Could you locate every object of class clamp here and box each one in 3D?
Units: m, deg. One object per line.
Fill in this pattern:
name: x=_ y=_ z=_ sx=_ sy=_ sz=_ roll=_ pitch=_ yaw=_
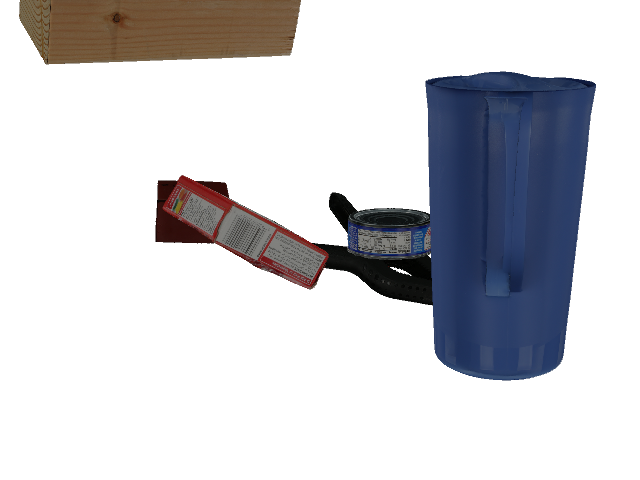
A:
clamp: x=0.053 y=0.022 z=1.239 sx=0.210 sy=0.036 sz=0.164 roll=31 pitch=38 yaw=22

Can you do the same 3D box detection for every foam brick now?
foam brick: x=-0.140 y=-0.031 z=1.160 sx=0.078 sy=0.051 sz=0.053 roll=1 pitch=27 yaw=-8

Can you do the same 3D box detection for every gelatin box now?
gelatin box: x=-0.048 y=-0.005 z=0.698 sx=0.089 sy=0.030 sz=0.073 roll=28 pitch=1 yaw=-38

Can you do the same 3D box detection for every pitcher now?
pitcher: x=0.147 y=-0.012 z=0.863 sx=0.149 sy=0.243 sz=0.145 roll=-9 pitch=16 yaw=-34

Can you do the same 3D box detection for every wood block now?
wood block: x=-0.126 y=-0.202 z=0.854 sx=0.205 sy=0.091 sz=0.090 roll=-7 pitch=38 yaw=-27

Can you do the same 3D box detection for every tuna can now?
tuna can: x=0.069 y=-0.008 z=1.040 sx=0.086 sy=0.034 sz=0.086 roll=0 pitch=13 yaw=0
